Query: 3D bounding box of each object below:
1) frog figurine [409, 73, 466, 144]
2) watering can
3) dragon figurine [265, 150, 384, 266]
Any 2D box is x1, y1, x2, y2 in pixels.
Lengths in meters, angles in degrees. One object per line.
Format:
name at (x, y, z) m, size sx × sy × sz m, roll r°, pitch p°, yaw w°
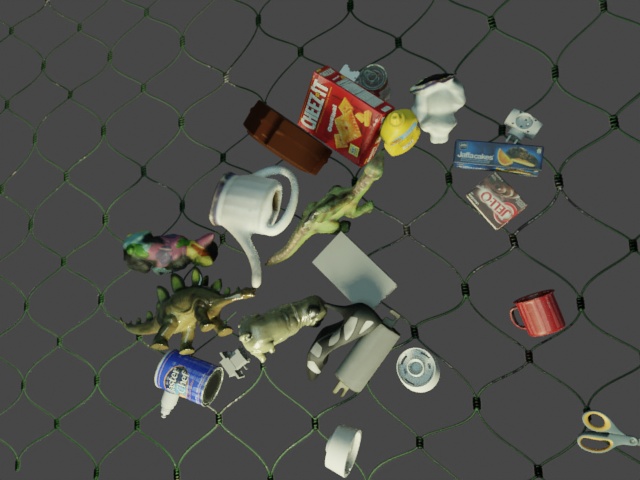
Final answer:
frog figurine at (0.298, -0.327, 1.280) m, size 0.137 × 0.125 × 0.157 m, roll -21°, pitch 114°, yaw 2°
watering can at (-0.184, -0.056, 1.315) m, size 0.225 × 0.102 × 0.354 m, roll 10°, pitch 62°, yaw 18°
dragon figurine at (0.004, -0.062, 1.229) m, size 0.409 × 0.242 × 0.123 m, roll -41°, pitch 81°, yaw 4°
